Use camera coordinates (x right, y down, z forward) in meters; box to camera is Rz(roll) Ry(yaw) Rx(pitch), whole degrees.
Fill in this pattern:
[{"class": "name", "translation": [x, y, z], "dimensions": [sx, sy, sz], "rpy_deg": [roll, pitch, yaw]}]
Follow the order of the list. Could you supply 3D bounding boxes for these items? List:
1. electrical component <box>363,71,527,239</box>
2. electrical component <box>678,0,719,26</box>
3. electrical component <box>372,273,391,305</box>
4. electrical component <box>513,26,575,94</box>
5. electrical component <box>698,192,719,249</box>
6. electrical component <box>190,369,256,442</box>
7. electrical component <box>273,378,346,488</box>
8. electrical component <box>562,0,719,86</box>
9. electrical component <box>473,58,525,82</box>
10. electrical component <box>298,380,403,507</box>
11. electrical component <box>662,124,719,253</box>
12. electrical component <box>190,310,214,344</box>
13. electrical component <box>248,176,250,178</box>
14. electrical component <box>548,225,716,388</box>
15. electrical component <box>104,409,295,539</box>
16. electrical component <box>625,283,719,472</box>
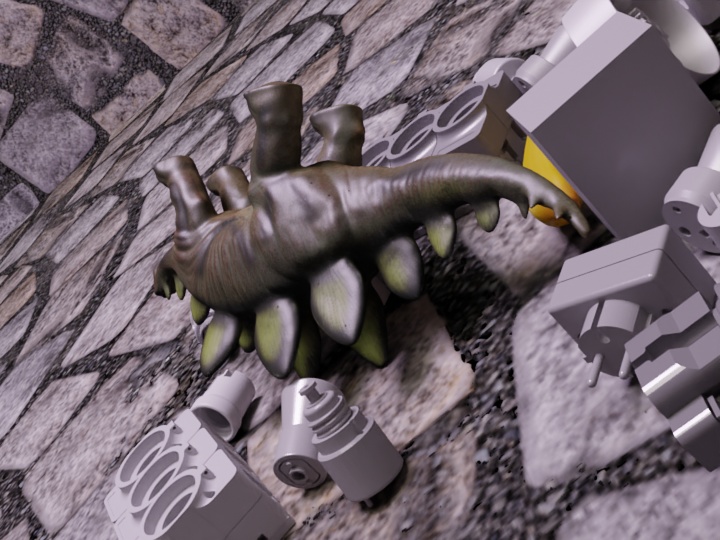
[{"class": "electrical component", "translation": [0.061, -0.086, 0.855], "dimensions": [0.150, 0.061, 0.089], "rpy_deg": [-26, 28, 40]}, {"class": "electrical component", "translation": [0.243, -0.235, 0.796], "dimensions": [0.089, 0.062, 0.150], "rpy_deg": [-43, 21, 4]}, {"class": "electrical component", "translation": [0.000, 0.000, 0.836], "dimensions": [0.081, 0.042, 0.063], "rpy_deg": [-25, 27, 40]}, {"class": "electrical component", "translation": [0.153, -0.156, 0.839], "dimensions": [0.055, 0.045, 0.045], "rpy_deg": [-46, 21, -2]}, {"class": "electrical component", "translation": [0.189, -0.017, 0.512], "dimensions": [0.040, 0.046, 0.040], "rpy_deg": [-38, 22, 18]}, {"class": "electrical component", "translation": [-0.106, 0.105, 0.841], "dimensions": [0.040, 0.040, 0.046], "rpy_deg": [-29, 20, 36]}, {"class": "electrical component", "translation": [-0.035, 0.108, 0.700], "dimensions": [0.044, 0.044, 0.065], "rpy_deg": [-32, 30, 31]}, {"class": "electrical component", "translation": [0.183, -0.150, 0.706], "dimensions": [0.064, 0.099, 0.099], "rpy_deg": [-42, 20, 25]}, {"class": "electrical component", "translation": [0.118, -0.161, 0.919], "dimensions": [0.040, 0.040, 0.078], "rpy_deg": [-47, 21, -6]}, {"class": "electrical component", "translation": [-0.008, 0.098, 0.626], "dimensions": [0.040, 0.078, 0.040], "rpy_deg": [-35, 10, 7]}, {"class": "electrical component", "translation": [0.190, -0.043, 0.560], "dimensions": [0.055, 0.045, 0.045], "rpy_deg": [-51, 22, -15]}, {"class": "electrical component", "translation": [-0.128, 0.054, 0.972], "dimensions": [0.048, 0.048, 0.062], "rpy_deg": [-41, 28, 10]}, {"class": "electrical component", "translation": [-0.073, -0.048, 1.030], "dimensions": [0.047, 0.083, 0.076], "rpy_deg": [-42, -17, 9]}, {"class": "electrical component", "translation": [0.131, 0.027, 0.534], "dimensions": [0.066, 0.047, 0.076], "rpy_deg": [-23, 30, 44]}, {"class": "electrical component", "translation": [-0.116, 0.159, 0.725], "dimensions": [0.089, 0.061, 0.150], "rpy_deg": [-48, 21, -8]}, {"class": "electrical component", "translation": [0.154, 0.040, 0.454], "dimensions": [0.057, 0.058, 0.078], "rpy_deg": [-41, 21, 19]}]
